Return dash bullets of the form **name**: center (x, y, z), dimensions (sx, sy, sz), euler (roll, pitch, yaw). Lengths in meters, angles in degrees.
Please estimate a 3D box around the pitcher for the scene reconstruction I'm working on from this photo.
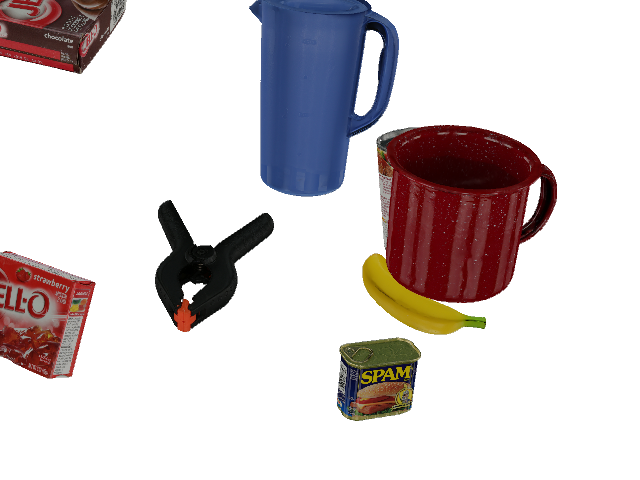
- **pitcher**: center (-0.004, -0.181, 1.317), dimensions (0.144, 0.243, 0.149), euler (-10, 29, -28)

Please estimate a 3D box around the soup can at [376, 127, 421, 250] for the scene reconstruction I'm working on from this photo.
- **soup can**: center (0.087, -0.041, 0.941), dimensions (0.068, 0.102, 0.068), euler (-5, 22, 2)

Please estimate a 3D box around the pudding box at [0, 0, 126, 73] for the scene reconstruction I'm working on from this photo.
- **pudding box**: center (-0.206, -0.176, 0.816), dimensions (0.090, 0.039, 0.113), euler (14, 37, 2)

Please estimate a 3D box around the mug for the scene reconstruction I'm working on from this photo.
- **mug**: center (0.094, -0.017, 0.662), dimensions (0.117, 0.081, 0.093), euler (-11, 33, -23)

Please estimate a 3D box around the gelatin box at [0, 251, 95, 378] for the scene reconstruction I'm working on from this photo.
- **gelatin box**: center (-0.215, 0.053, 0.782), dimensions (0.089, 0.073, 0.030), euler (17, 4, 25)

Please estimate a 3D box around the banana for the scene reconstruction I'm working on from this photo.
- **banana**: center (0.092, 0.061, 1.167), dimensions (0.069, 0.037, 0.198), euler (4, 19, -36)

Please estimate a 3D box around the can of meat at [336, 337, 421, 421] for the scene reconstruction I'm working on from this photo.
- **can of meat**: center (0.072, 0.178, 1.363), dimensions (0.102, 0.084, 0.057), euler (-5, 26, -21)

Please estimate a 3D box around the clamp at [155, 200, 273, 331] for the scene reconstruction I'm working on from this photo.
- **clamp**: center (-0.126, 0.018, 1.057), dimensions (0.120, 0.039, 0.171), euler (9, 39, 14)
